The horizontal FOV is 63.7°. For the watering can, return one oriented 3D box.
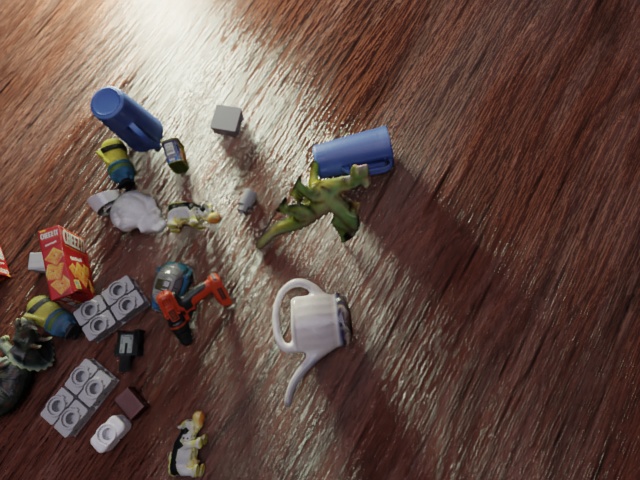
[{"bbox_3d":[-0.018,0.275,1.444,0.224,0.102,0.353,-6,71,1],"label":"watering can"}]

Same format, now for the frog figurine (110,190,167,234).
[{"bbox_3d":[-0.558,-0.073,1.584,0.161,0.120,0.139,34,59,24],"label":"frog figurine"}]

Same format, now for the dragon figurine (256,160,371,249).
[{"bbox_3d":[0.005,-0.077,1.540,0.242,0.124,0.405,34,110,-4],"label":"dragon figurine"}]
